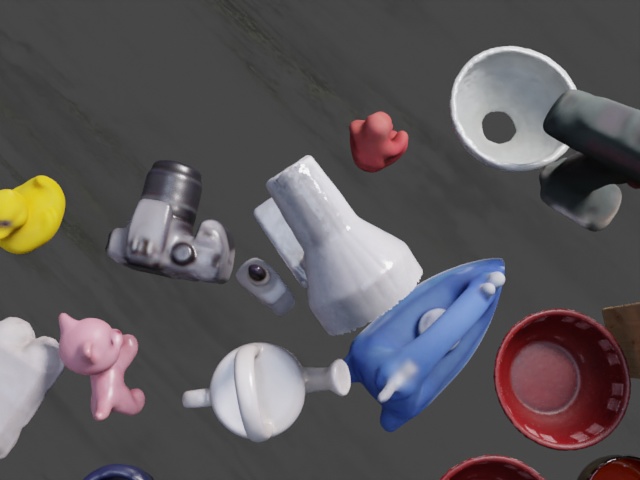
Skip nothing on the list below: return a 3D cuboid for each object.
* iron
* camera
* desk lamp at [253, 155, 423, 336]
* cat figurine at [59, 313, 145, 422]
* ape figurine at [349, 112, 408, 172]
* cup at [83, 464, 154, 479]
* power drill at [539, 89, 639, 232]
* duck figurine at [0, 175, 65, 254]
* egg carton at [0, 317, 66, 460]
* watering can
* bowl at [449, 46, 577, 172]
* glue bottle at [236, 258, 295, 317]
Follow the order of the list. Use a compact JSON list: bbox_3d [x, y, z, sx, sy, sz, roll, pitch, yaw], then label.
[{"bbox_3d":[0.141,0.098,0.656,0.258,0.141,0.118,-44,82,-9],"label":"iron"},{"bbox_3d":[-0.173,-0.024,0.693,0.143,0.101,0.137,10,78,1],"label":"camera"},{"bbox_3d":[0.006,0.002,0.635,0.118,0.213,0.203,-35,81,-8],"label":"desk lamp"},{"bbox_3d":[-0.252,0.143,0.648,0.067,0.118,0.128,-13,79,-4],"label":"cat figurine"},{"bbox_3d":[0.072,-0.131,0.726,0.078,0.092,0.076,34,80,6],"label":"ape figurine"},{"bbox_3d":[-0.202,0.293,0.631,0.117,0.095,0.092,20,79,3],"label":"cup"},{"bbox_3d":[0.352,-0.078,0.664,0.229,0.208,0.076,32,80,5],"label":"power drill"},{"bbox_3d":[-0.367,-0.037,0.698,0.077,0.086,0.105,32,79,5],"label":"duck figurine"},{"bbox_3d":[-0.370,0.170,0.664,0.107,0.069,0.150,29,79,4],"label":"egg carton"},{"bbox_3d":[-0.058,0.157,0.612,0.173,0.194,0.101,-30,80,-7],"label":"watering can"},{"bbox_3d":[0.243,-0.159,0.745,0.167,0.075,0.167,0,78,-1],"label":"bowl"},{"bbox_3d":[-0.064,0.048,0.645,0.078,0.173,0.037,41,80,7],"label":"glue bottle"}]
